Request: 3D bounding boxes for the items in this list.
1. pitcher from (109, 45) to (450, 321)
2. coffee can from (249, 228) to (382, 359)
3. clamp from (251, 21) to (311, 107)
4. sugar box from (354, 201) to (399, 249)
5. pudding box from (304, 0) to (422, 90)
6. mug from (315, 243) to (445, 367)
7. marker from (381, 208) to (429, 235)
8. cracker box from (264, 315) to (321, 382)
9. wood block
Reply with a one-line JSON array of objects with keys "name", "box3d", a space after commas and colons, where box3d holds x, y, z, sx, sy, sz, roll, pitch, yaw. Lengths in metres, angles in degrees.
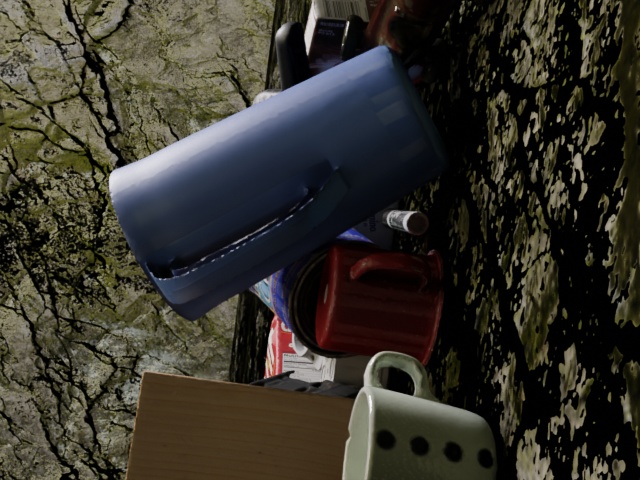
[{"name": "pitcher", "box3d": [-0.027, -0.042, 0.810, 0.149, 0.243, 0.145, 66, -171, 22]}, {"name": "coffee can", "box3d": [-0.004, 0.028, 0.918, 0.140, 0.102, 0.103, -141, 58, -61]}, {"name": "clamp", "box3d": [-0.015, -0.112, 0.949, 0.036, 0.164, 0.210, -52, 21, -22]}, {"name": "sugar box", "box3d": [0.042, -0.046, 1.054, 0.176, 0.048, 0.093, -101, 18, -73]}, {"name": "pudding box", "box3d": [0.041, -0.170, 0.947, 0.090, 0.113, 0.039, 106, 164, -50]}, {"name": "mug", "box3d": [0.045, 0.042, 0.796, 0.117, 0.081, 0.093, 112, 165, -62]}, {"name": "marker", "box3d": [0.071, -0.017, 0.909, 0.121, 0.020, 0.020, -156, 75, -83]}, {"name": "cracker box", "box3d": [-0.026, 0.203, 1.085, 0.213, 0.072, 0.164, -91, 8, -51]}, {"name": "wood block", "box3d": [-0.030, 0.154, 0.757, 0.090, 0.206, 0.091, 125, 152, -74]}]
